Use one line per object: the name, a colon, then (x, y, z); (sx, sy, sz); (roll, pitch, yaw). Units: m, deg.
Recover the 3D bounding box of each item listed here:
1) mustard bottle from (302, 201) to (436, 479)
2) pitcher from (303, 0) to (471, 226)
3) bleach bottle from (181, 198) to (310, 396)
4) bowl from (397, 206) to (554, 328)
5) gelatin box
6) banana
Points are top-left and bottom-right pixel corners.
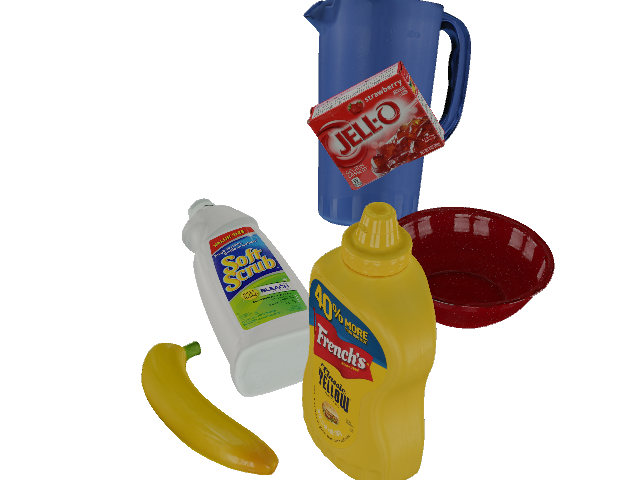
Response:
mustard bottle: (0.030, 0.059, 0.659); (0.058, 0.192, 0.096); (-19, 42, -28)
pitcher: (0.068, -0.139, 1.147); (0.149, 0.243, 0.144); (7, 9, 24)
bleach bottle: (-0.081, 0.039, 1.040); (0.102, 0.068, 0.251); (-16, 40, -20)
bowl: (0.133, 0.033, 0.996); (0.162, 0.055, 0.162); (1, 35, -1)
gelatin box: (0.045, -0.091, 0.863); (0.089, 0.073, 0.030); (-25, 25, 21)
banana: (-0.099, 0.126, 0.843); (0.069, 0.037, 0.198); (-9, 28, -22)
